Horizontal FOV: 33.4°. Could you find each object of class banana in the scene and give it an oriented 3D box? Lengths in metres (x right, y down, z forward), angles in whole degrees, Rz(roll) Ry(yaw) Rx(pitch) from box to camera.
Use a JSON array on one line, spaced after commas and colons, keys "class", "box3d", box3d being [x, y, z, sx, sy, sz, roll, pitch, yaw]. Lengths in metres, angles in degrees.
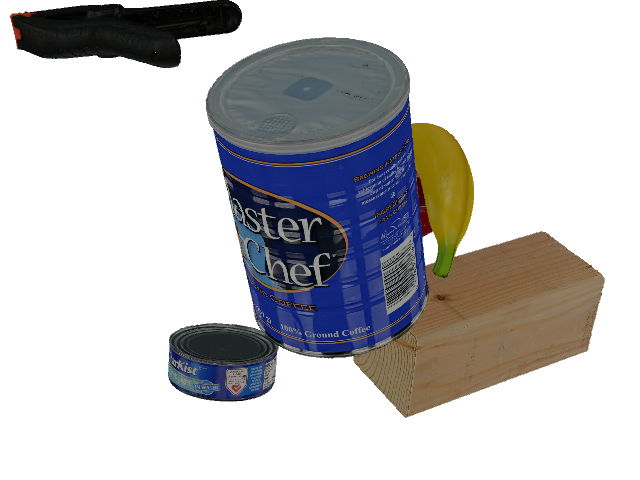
[{"class": "banana", "box3d": [0.081, -0.051, 0.803, 0.037, 0.070, 0.198, 26, 24, -18]}]

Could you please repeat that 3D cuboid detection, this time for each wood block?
[{"class": "wood block", "box3d": [0.142, 0.071, 0.964, 0.205, 0.090, 0.091, -15, 37, -26]}]

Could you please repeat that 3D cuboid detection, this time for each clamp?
[{"class": "clamp", "box3d": [-0.146, -0.158, 0.793, 0.172, 0.039, 0.120, 11, 22, 26]}]

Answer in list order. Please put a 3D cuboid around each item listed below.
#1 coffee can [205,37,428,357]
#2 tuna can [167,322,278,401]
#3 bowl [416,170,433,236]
[{"class": "coffee can", "box3d": [0.002, -0.022, 0.572, 0.103, 0.140, 0.103, -6, 38, 5]}, {"class": "tuna can", "box3d": [-0.077, 0.095, 0.838, 0.086, 0.034, 0.086, 5, 15, -1]}, {"class": "bowl", "box3d": [0.075, -0.043, 1.116, 0.162, 0.055, 0.162, 6, 23, -3]}]
